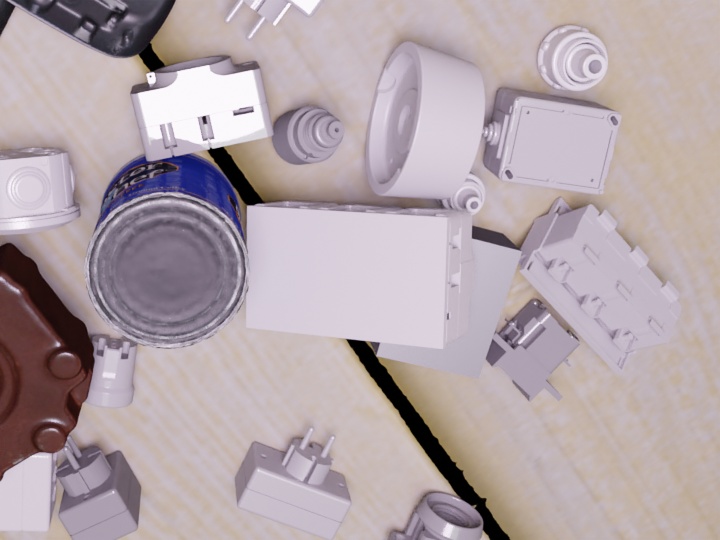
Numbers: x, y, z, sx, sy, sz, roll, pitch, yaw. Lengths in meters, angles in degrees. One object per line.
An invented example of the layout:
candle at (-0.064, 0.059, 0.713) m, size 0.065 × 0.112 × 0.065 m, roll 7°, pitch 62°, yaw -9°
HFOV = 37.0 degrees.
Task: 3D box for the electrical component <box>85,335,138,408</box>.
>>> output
electrical component at (-0.187, 0.075, 0.806) m, size 0.040 × 0.040 × 0.046 m, roll 9°, pitch 99°, yaw -12°

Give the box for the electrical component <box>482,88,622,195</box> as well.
electrical component at (0.132, -0.097, 0.791) m, size 0.096 × 0.061 × 0.061 m, roll 7°, pitch 106°, yaw -11°

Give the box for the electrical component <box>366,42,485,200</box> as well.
electrical component at (0.051, -0.101, 0.755) m, size 0.060 × 0.108 × 0.108 m, roll 9°, pitch 106°, yaw -18°

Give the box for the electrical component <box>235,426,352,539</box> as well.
electrical component at (-0.045, 0.159, 0.850) m, size 0.083 × 0.047 × 0.075 m, roll 24°, pitch 102°, yaw -15°

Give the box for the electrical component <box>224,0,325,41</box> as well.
electrical component at (-0.062, -0.194, 0.736) m, size 0.066 × 0.047 × 0.076 m, roll 36°, pitch 99°, yaw -17°

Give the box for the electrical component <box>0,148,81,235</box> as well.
electrical component at (-0.234, -0.055, 0.736) m, size 0.080 × 0.080 × 0.051 m, roll -4°, pitch 103°, yaw -8°

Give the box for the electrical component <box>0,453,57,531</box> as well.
electrical component at (-0.271, 0.157, 0.812) m, size 0.077 × 0.047 × 0.065 m, roll 4°, pitch 107°, yaw -10°

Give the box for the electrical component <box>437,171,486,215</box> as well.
electrical component at (0.077, -0.055, 0.795) m, size 0.035 × 0.061 × 0.035 m, roll -3°, pitch 108°, yaw -8°

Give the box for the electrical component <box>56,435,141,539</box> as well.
electrical component at (-0.205, 0.160, 0.815) m, size 0.047 × 0.065 × 0.076 m, roll -25°, pitch 109°, yaw -1°

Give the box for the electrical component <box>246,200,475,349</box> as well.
electrical component at (0.000, 0.000, 0.761) m, size 0.150 × 0.062 × 0.089 m, roll 5°, pitch 99°, yaw 23°

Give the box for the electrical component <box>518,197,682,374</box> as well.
electrical component at (0.186, 0.009, 0.825) m, size 0.121 × 0.063 × 0.078 m, roll 45°, pitch 55°, yaw -19°

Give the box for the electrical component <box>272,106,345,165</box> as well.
electrical component at (-0.033, -0.095, 0.759) m, size 0.040 × 0.078 × 0.040 m, roll -1°, pitch 93°, yaw -26°

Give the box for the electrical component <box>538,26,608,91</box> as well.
electrical component at (0.159, -0.150, 0.778) m, size 0.048 × 0.062 × 0.048 m, roll -3°, pitch 108°, yaw -8°

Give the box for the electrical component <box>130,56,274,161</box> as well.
electrical component at (-0.111, -0.116, 0.751) m, size 0.089 × 0.050 × 0.055 m, roll -12°, pitch 109°, yaw -5°

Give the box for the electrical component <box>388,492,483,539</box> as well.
electrical component at (0.067, 0.221, 0.882) m, size 0.078 × 0.058 × 0.057 m, roll 18°, pitch 106°, yaw -14°

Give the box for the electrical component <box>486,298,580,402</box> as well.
electrical component at (0.135, 0.061, 0.852) m, size 0.081 × 0.042 × 0.063 m, roll 42°, pitch 93°, yaw -19°
